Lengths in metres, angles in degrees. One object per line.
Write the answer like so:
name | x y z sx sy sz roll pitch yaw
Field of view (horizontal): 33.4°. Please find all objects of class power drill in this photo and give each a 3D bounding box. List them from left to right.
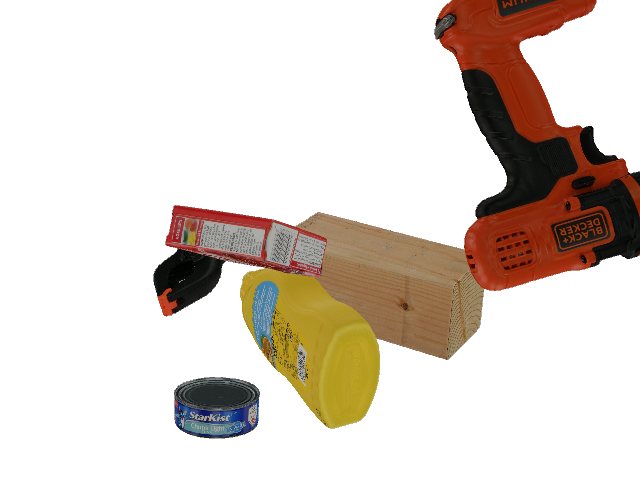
power drill | 0.162 -0.077 0.669 0.184 0.187 0.057 -17 -2 -5

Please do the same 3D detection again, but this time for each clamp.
clamp | -0.134 0.022 1.243 0.120 0.039 0.171 -8 37 21

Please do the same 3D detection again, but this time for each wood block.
wood block | 0.064 0.046 1.151 0.206 0.091 0.090 16 28 27

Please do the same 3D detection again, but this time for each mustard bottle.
mustard bottle | -0.020 0.073 0.912 0.058 0.096 0.192 -12 28 -26

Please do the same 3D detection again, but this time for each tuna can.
tuna can | -0.104 0.167 1.071 0.086 0.034 0.086 2 13 -1

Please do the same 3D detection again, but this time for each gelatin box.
gelatin box | -0.046 0.002 0.697 0.073 0.030 0.089 9 -4 24
